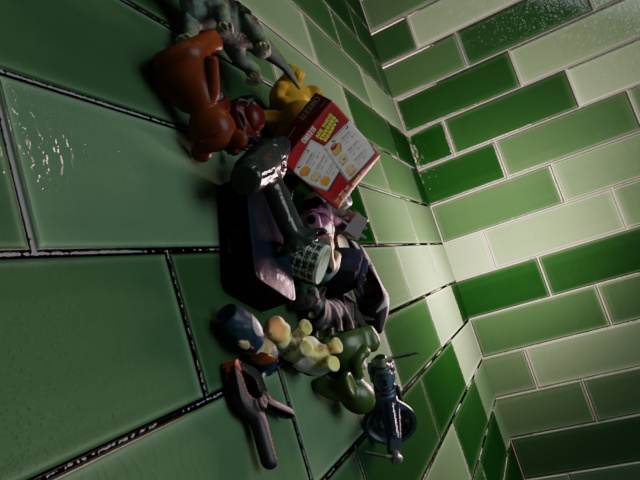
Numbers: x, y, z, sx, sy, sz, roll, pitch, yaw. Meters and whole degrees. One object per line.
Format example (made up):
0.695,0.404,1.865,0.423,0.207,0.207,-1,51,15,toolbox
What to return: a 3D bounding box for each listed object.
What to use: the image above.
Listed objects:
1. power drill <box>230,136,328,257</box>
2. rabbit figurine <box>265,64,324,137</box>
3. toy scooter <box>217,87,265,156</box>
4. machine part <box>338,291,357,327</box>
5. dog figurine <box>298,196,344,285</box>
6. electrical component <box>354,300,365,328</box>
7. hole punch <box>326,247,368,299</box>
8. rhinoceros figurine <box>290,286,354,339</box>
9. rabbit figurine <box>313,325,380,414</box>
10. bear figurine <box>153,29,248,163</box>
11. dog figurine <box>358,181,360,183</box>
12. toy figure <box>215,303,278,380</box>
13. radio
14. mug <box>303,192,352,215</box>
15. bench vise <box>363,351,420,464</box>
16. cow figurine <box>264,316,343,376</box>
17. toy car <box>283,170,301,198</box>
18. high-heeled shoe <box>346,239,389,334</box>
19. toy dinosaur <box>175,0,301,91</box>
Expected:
-0.063,-0.085,0.970,0.207,0.086,0.232,68,22,-9,power drill
-0.067,-0.311,1.255,0.121,0.162,0.173,52,5,-42,rabbit figurine
-0.161,-0.224,1.059,0.184,0.075,0.135,-4,74,-65,toy scooter
0.067,0.174,1.310,0.084,0.039,0.139,52,26,-50,machine part
-0.002,-0.004,1.209,0.191,0.108,0.219,69,18,1,dog figurine
0.094,0.201,1.372,0.063,0.021,0.094,53,26,-39,electrical component
0.046,0.066,1.260,0.092,0.116,0.142,55,24,-15,hole punch
0.006,0.149,1.132,0.190,0.073,0.112,26,49,-61,rhinoceros figurine
0.065,0.273,1.097,0.159,0.121,0.170,3,66,-60,rabbit figurine
-0.199,-0.245,0.927,0.195,0.120,0.132,62,18,-24,bear figurine
0.038,-0.200,1.293,0.190,0.121,0.172,37,9,-13,dog figurine
-0.109,0.165,0.860,0.154,0.058,0.064,56,37,-35,toy figure
-0.117,0.001,0.969,0.131,0.073,0.230,36,37,-54,radio
0.019,-0.096,1.337,0.109,0.107,0.081,17,54,-67,mug
0.153,0.376,1.179,0.241,0.129,0.223,-87,179,-68,bench vise
-0.048,0.191,0.962,0.167,0.098,0.068,34,43,-28,cow figurine
-0.089,-0.112,1.162,0.073,0.056,0.202,50,26,-27,toy car
0.115,0.114,1.410,0.145,0.086,0.249,56,14,-47,high-heeled shoe
-0.188,-0.437,1.074,0.404,0.131,0.192,20,50,-59,toy dinosaur
